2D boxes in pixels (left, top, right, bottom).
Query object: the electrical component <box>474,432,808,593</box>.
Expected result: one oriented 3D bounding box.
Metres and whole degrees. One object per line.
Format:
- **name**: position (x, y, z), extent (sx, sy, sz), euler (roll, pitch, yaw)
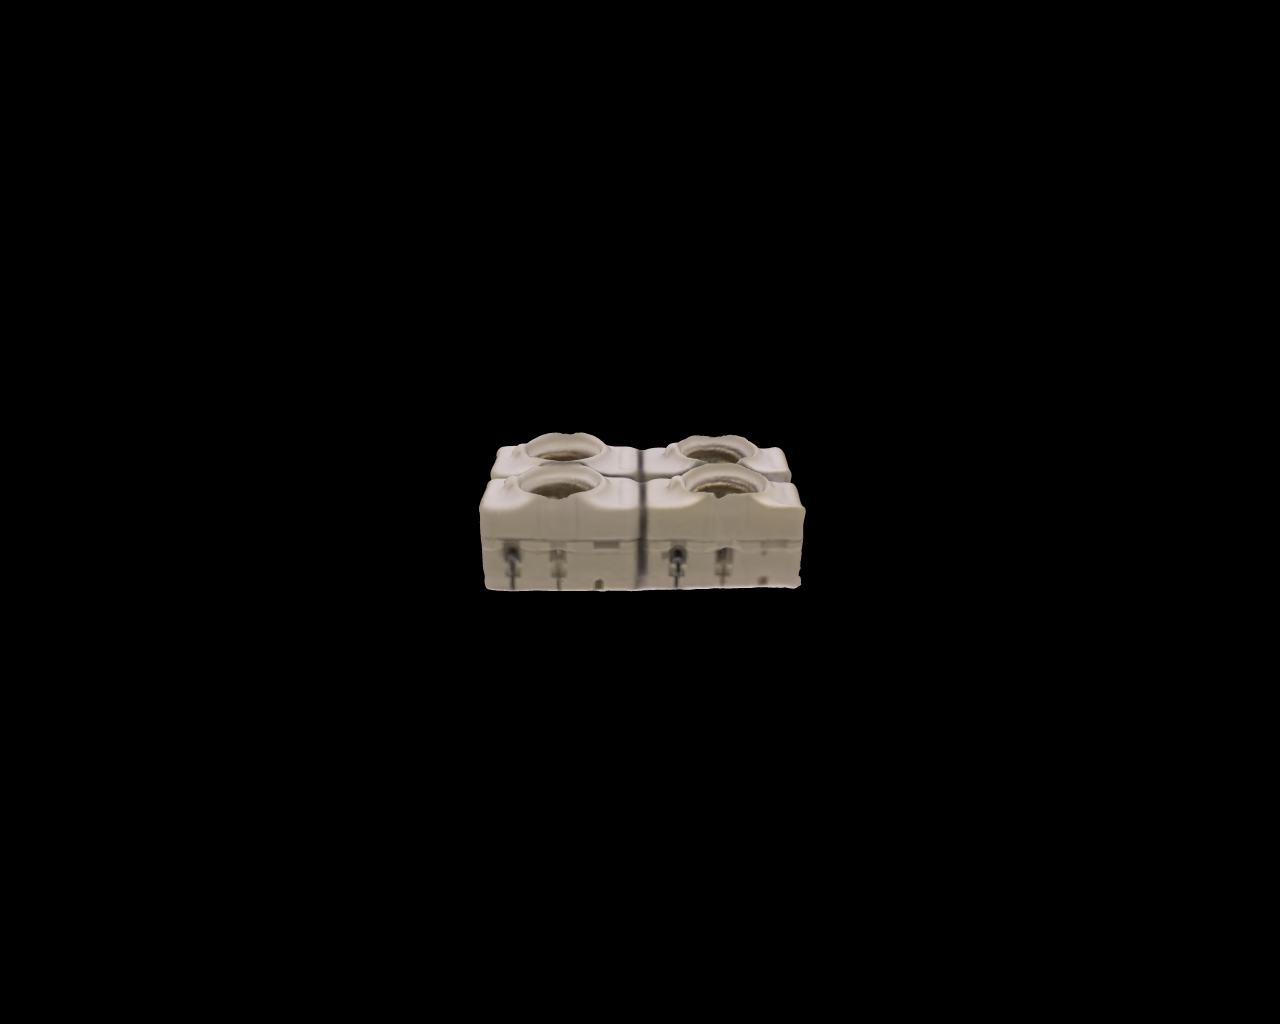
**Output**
- **electrical component**: position (0.001, -0.003, 0.650), extent (0.186, 0.060, 0.105), euler (0, 24, 0)
